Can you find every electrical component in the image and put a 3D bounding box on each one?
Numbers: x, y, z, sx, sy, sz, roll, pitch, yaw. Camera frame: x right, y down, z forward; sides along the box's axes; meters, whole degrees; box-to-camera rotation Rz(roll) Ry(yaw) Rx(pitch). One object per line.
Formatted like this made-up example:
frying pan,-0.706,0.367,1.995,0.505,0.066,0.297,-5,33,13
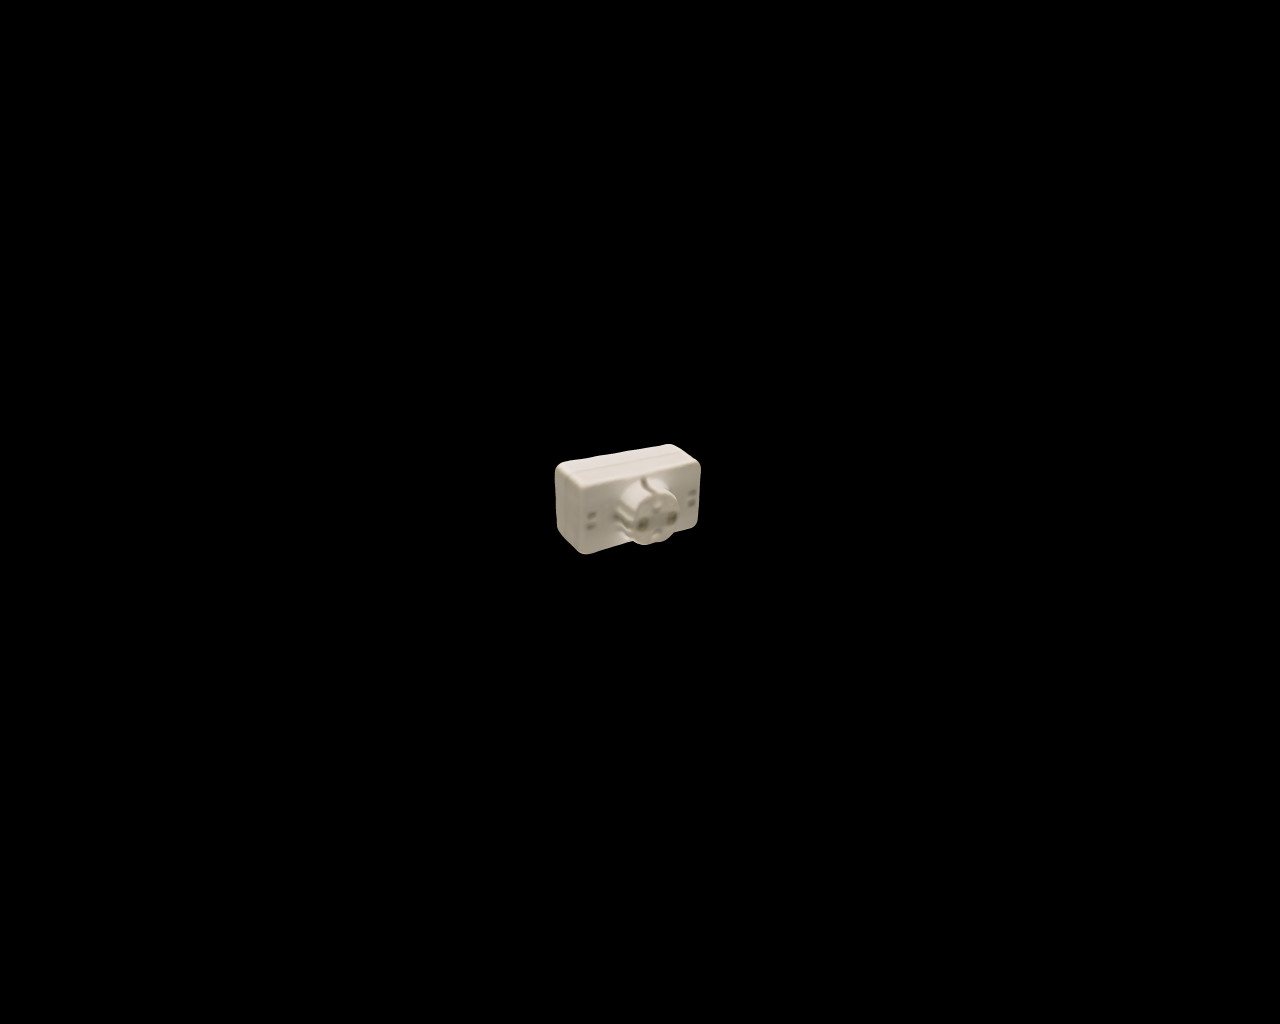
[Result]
electrical component,0.001,-0.003,0.650,0.083,0.047,0.076,-12,28,-25
